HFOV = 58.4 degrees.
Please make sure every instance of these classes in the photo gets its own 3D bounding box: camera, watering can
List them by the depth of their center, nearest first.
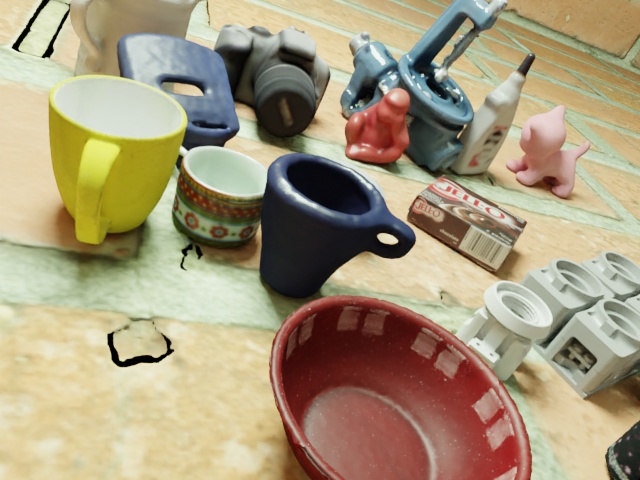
[{"bbox_3d":[-0.174,-0.245,0.571,0.101,0.194,0.173,20,32,-8],"label":"watering can"},{"bbox_3d":[-0.054,-0.187,0.659,0.143,0.101,0.136,15,33,-16],"label":"camera"}]

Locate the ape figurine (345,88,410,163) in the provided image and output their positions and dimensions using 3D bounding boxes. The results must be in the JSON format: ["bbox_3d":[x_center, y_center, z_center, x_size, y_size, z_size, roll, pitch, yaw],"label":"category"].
[{"bbox_3d":[0.076,-0.140,0.689,0.077,0.092,0.076,33,33,12],"label":"ape figurine"}]

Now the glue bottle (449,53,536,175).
[{"bbox_3d":[0.233,-0.167,0.759,0.078,0.173,0.037,-12,47,-44],"label":"glue bottle"}]

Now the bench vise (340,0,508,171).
[{"bbox_3d":[0.122,-0.223,0.721,0.207,0.219,0.122,31,32,9],"label":"bench vise"}]

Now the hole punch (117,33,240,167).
[{"bbox_3d":[-0.130,-0.127,0.528,0.109,0.091,0.101,-3,41,-37],"label":"hole punch"}]

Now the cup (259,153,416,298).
[{"bbox_3d":[0.004,0.002,0.430,0.117,0.095,0.092,26,32,1],"label":"cup"}]

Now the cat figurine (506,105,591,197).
[{"bbox_3d":[0.338,-0.137,0.841,0.128,0.117,0.067,14,34,-18],"label":"cat figurine"}]
